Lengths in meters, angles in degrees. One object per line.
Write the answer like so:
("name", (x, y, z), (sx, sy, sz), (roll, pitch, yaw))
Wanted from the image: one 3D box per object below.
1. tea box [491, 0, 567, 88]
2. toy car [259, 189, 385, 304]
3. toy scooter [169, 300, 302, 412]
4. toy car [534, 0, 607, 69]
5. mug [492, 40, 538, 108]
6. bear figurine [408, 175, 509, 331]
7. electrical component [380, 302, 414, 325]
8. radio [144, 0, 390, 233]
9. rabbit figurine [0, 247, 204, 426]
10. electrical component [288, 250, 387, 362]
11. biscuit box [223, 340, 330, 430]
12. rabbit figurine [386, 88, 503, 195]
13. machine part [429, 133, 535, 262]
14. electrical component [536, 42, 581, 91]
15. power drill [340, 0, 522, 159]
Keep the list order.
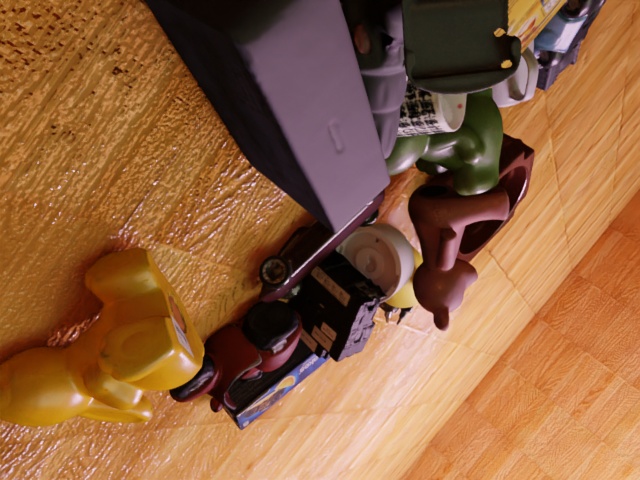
("tea box", (0.196, -0.254, 0.549), (0.169, 0.068, 0.098), (-49, 148, 17))
("toy car", (-0.001, -0.002, 0.651), (0.202, 0.053, 0.089), (-42, 167, -4))
("toy scooter", (-0.101, 0.158, 0.682), (0.184, 0.075, 0.135), (-29, 145, -26))
("toy car", (0.291, -0.297, 0.656), (0.109, 0.103, 0.161), (-43, 165, -20))
("mug", (0.226, -0.224, 0.659), (0.081, 0.110, 0.107), (-15, 131, -8))
("bear figurine", (0.188, 0.016, 0.745), (0.132, 0.120, 0.195), (-14, 113, 2))
("electrical component", (0.142, 0.113, 0.987), (0.078, 0.045, 0.102), (-52, 151, 7))
("radio", (-0.031, -0.110, 0.407), (0.073, 0.131, 0.229), (-44, 150, -9))
("rabbit figurine", (-0.200, 0.105, 0.479), (0.173, 0.122, 0.162), (-26, 155, -12))
("electrical component", (0.016, 0.094, 0.725), (0.058, 0.115, 0.134), (-10, 132, -43))
("biscuit box", (-0.055, 0.181, 0.782), (0.203, 0.063, 0.059), (-34, 148, -24))
("rabbit figurine", (0.131, -0.124, 0.635), (0.170, 0.121, 0.158), (-14, 134, -25))
("machine part", (0.254, -0.068, 0.891), (0.201, 0.087, 0.201), (-44, 149, -11))
("electrical component", (0.301, -0.248, 0.756), (0.119, 0.075, 0.047), (-45, 150, -17))
("power drill", (0.064, -0.153, 0.397), (0.086, 0.207, 0.231), (-7, 110, -5))
